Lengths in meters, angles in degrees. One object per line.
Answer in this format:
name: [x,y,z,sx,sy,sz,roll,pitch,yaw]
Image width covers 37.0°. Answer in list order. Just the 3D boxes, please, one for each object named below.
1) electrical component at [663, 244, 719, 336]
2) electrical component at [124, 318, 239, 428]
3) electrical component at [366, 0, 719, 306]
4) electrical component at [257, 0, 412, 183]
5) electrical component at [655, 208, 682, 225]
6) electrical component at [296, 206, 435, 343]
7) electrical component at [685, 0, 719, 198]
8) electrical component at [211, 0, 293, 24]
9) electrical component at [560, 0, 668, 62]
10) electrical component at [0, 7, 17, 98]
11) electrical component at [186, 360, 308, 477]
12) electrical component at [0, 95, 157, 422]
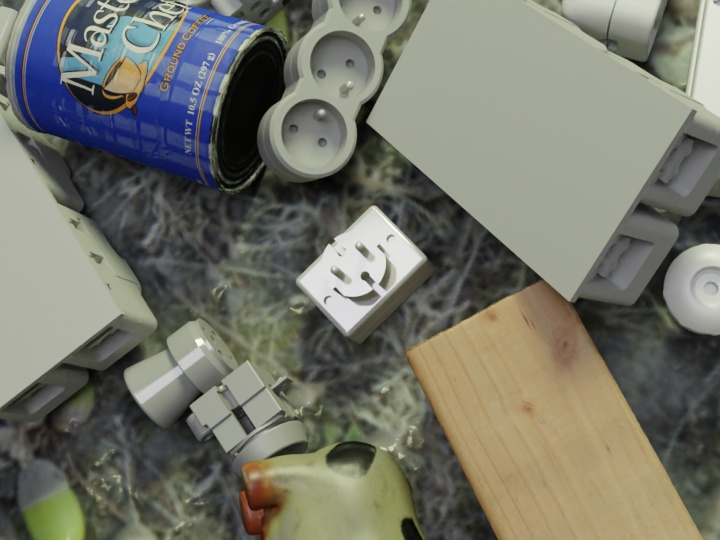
electrical component: [0.189,0.014,0.586,0.048,0.062,0.048,-2,79,11]
electrical component: [-0.107,0.062,0.647,0.055,0.045,0.045,-37,75,2]
electrical component: [0.097,-0.076,0.576,0.186,0.060,0.105,47,116,41]
electrical component: [-0.021,-0.118,0.653,0.052,0.074,0.138,24,84,-15]
electrical component: [0.134,-0.055,0.619,0.076,0.047,0.083,-21,76,7]
electrical component: [0.000,0.000,0.620,0.066,0.077,0.047,-44,74,1]
electrical component: [0.237,-0.093,0.600,0.109,0.056,0.108,9,81,13]
electrical component: [-0.069,-0.199,0.683,0.078,0.058,0.057,-39,77,2]
electrical component: [0.155,-0.178,0.634,0.059,0.054,0.095,18,84,14]
electrical component: [-0.249,-0.144,0.718,0.081,0.042,0.063,17,80,14]
electrical component: [-0.062,0.091,0.633,0.066,0.048,0.055,-38,67,3]
electrical component: [-0.219,-0.010,0.670,0.105,0.060,0.186,-37,72,6]
